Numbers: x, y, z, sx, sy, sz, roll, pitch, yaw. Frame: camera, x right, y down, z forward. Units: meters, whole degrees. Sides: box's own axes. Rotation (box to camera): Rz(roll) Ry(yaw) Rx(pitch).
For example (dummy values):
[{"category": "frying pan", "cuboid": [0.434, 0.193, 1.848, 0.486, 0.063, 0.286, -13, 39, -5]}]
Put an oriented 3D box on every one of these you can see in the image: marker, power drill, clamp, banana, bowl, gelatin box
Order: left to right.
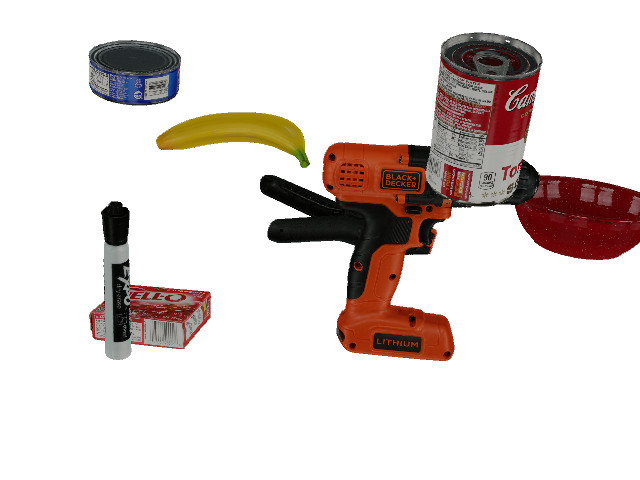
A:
[{"category": "marker", "cuboid": [-0.142, 0.029, 0.746, 0.020, 0.121, 0.020, 4, 28, -2]}, {"category": "gelatin box", "cuboid": [-0.152, 0.066, 0.959, 0.089, 0.030, 0.073, 5, 19, 13]}, {"category": "banana", "cuboid": [-0.101, -0.130, 1.309, 0.198, 0.037, 0.069, 7, 40, 15]}, {"category": "clamp", "cuboid": [0.029, -0.016, 1.198, 0.210, 0.036, 0.164, 15, 21, -5]}, {"category": "power drill", "cuboid": [0.089, 0.008, 0.928, 0.184, 0.188, 0.057, 5, 16, 2]}, {"category": "bowl", "cuboid": [0.270, -0.021, 1.106, 0.162, 0.055, 0.162, 5, 18, -2]}]

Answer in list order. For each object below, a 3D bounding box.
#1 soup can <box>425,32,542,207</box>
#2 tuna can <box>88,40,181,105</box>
[{"category": "soup can", "cuboid": [0.110, -0.083, 0.739, 0.068, 0.102, 0.068, 3, 34, -2]}, {"category": "tuna can", "cuboid": [-0.175, -0.158, 1.005, 0.086, 0.034, 0.086, 5, 29, -3]}]
